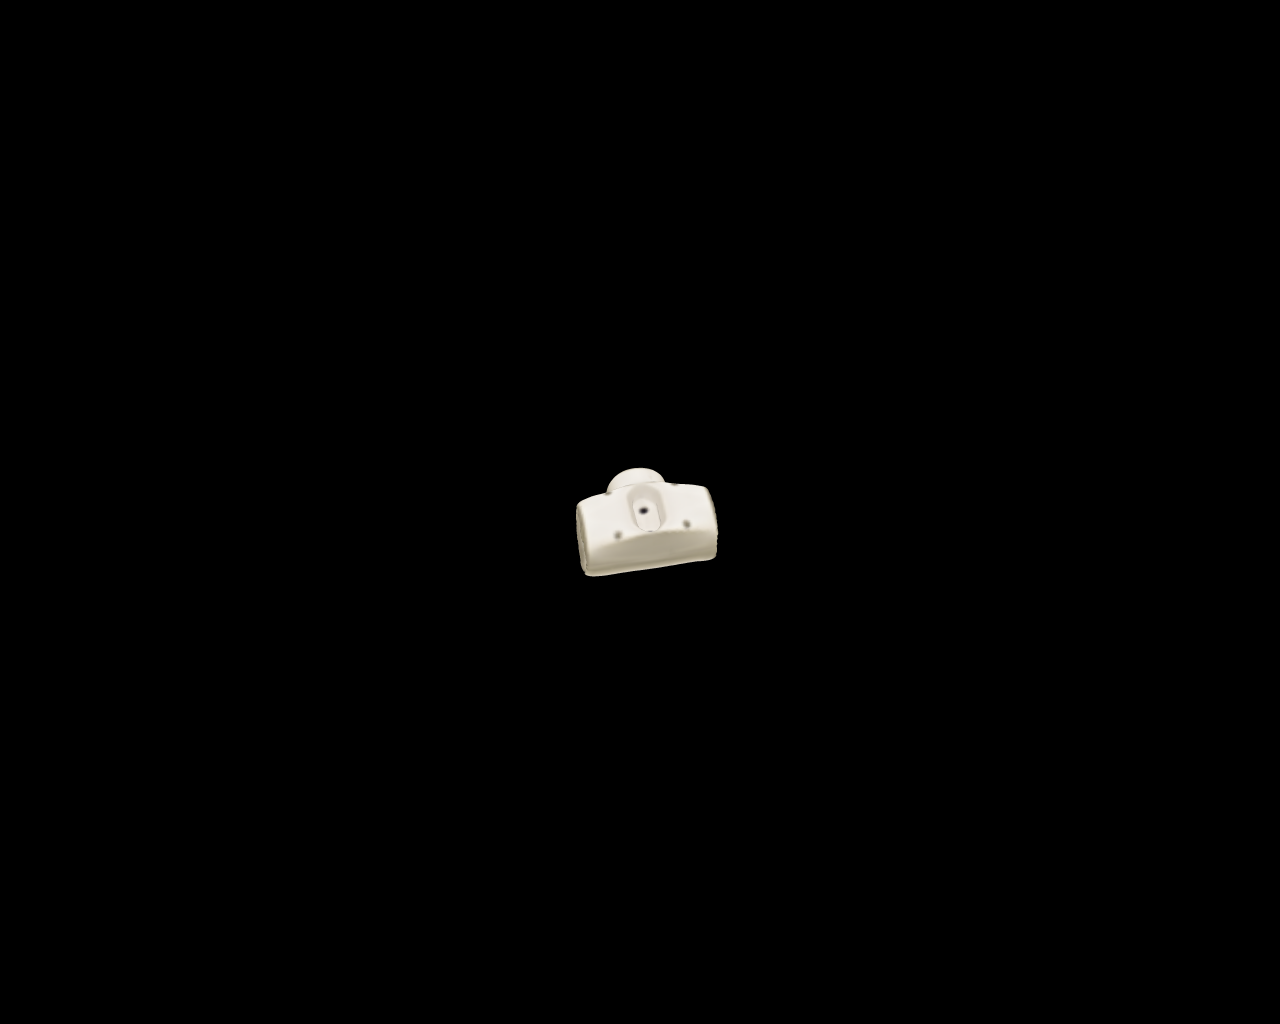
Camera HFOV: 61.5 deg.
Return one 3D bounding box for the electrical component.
[{"bbox_3d":[0.001,-0.003,0.650,0.077,0.079,0.043,-7,-40,-6],"label":"electrical component"}]
